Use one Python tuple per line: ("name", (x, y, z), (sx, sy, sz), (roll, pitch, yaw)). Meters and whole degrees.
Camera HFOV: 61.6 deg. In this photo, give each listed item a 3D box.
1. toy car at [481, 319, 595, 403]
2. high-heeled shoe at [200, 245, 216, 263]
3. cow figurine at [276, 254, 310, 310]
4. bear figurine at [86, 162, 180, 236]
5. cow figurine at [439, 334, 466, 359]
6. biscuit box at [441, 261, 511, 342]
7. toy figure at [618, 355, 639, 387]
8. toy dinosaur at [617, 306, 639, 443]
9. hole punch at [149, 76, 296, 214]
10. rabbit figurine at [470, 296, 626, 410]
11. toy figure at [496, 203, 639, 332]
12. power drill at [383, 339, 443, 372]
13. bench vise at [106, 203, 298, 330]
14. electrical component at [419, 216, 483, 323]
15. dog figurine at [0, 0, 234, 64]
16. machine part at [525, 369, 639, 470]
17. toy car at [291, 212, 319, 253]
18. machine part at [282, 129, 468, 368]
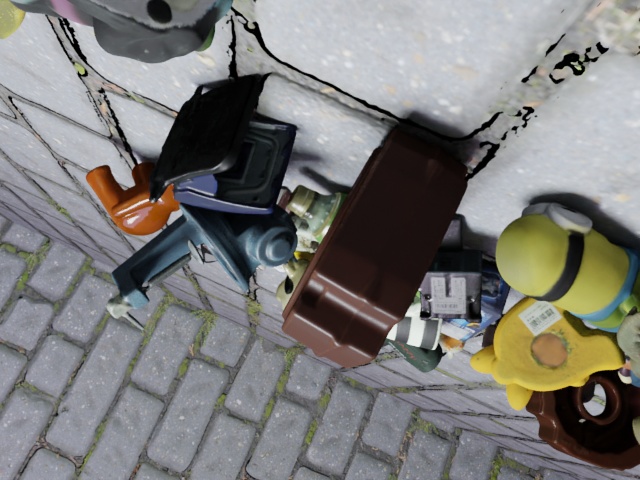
("toy car", (0.332, 0.190, 0.824), (0.202, 0.089, 0.053), (26, 159, -7))
("high-heeled shoe", (-0.159, -0.008, 0.998), (0.145, 0.086, 0.248), (-8, 178, 3))
("cow figurine", (-0.001, 0.082, 0.796), (0.085, 0.127, 0.195), (17, 168, -36))
("bear figurine", (-0.237, -0.086, 0.788), (0.196, 0.120, 0.132), (-31, 81, 40))
("cow figurine", (0.203, 0.179, 1.001), (0.168, 0.068, 0.098), (13, 165, 42))
("biscuit box", (0.205, 0.088, 0.745), (0.059, 0.063, 0.202), (23, 162, 9))
("toy figure", (0.380, 0.135, 0.642), (0.058, 0.064, 0.154), (10, 156, 43))
("toy dinosaur", (0.392, 0.131, 0.488), (0.471, 0.105, 0.198), (13, 149, -24))
("hole punch", (-0.093, -0.087, 0.540), (0.116, 0.142, 0.092), (-3, 153, 34))
("rabbit figurine", (0.271, 0.129, 0.646), (0.122, 0.162, 0.173), (44, -163, 19))
("toy figure", (0.245, 0.035, 0.492), (0.180, 0.089, 0.082), (33, 153, -17))
("power drill", (0.085, 0.143, 0.922), (0.232, 0.086, 0.207), (39, 145, -19))
("bench vise", (-0.144, -0.006, 0.614), (0.224, 0.240, 0.128), (42, 164, 35))
("electrical component", (0.147, 0.034, 0.603), (0.075, 0.048, 0.119), (3, 125, 14))
("dog figurine", (-0.181, -0.193, 0.390), (0.191, 0.108, 0.219), (32, 166, -30))
("machine part", (0.367, 0.213, 0.723), (0.179, 0.179, 0.056), (25, 165, 1))
("toy car", (-0.002, -0.002, 0.771), (0.202, 0.056, 0.073), (19, 162, 19))
("machine part", (0.044, 0.012, 0.508), (0.087, 0.201, 0.201), (28, 163, 0))
